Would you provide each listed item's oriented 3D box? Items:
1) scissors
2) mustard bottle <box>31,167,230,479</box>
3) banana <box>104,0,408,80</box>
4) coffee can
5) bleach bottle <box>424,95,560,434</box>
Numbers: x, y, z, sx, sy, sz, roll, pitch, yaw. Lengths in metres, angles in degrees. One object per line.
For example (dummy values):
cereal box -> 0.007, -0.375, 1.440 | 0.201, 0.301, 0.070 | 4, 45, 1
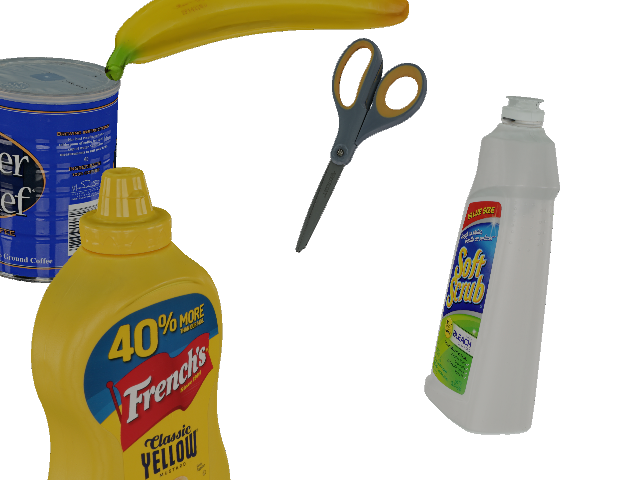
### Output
scissors -> 0.039, -0.082, 0.956 | 0.096, 0.202, 0.016 | 7, -7, 17
mustard bottle -> -0.087, 0.061, 0.497 | 0.058, 0.192, 0.096 | 14, 22, 41
banana -> -0.045, -0.138, 0.669 | 0.197, 0.070, 0.037 | -16, -35, -16
coffee can -> -0.200, -0.054, 0.782 | 0.103, 0.140, 0.103 | 5, 23, -2
bleach bottle -> 0.136, 0.015, 0.818 | 0.068, 0.251, 0.103 | 2, 13, -17
